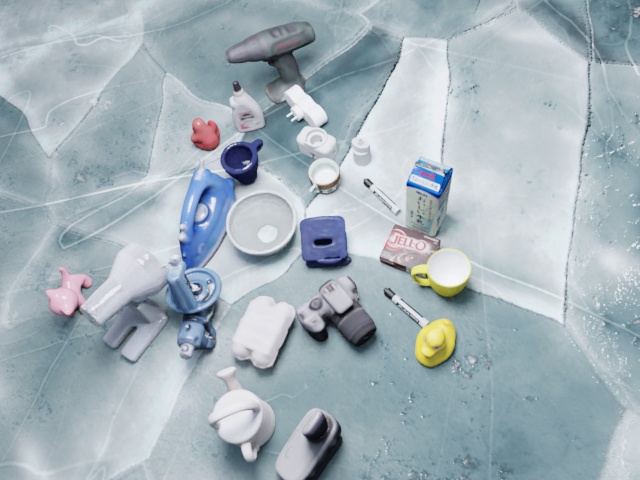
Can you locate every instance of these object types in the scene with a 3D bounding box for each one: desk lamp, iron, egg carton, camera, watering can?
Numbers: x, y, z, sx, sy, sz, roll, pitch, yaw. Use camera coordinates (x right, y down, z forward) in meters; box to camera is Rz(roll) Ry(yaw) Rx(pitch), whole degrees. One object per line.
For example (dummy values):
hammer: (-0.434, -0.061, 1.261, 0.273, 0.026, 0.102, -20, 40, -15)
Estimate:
desk lamp: (-0.401, 0.131, 1.213, 0.117, 0.214, 0.203, 28, 72, 19)
iron: (-0.283, -0.056, 1.323, 0.118, 0.141, 0.258, 7, 66, 11)
egg carton: (-0.122, 0.195, 1.224, 0.107, 0.069, 0.150, 18, 69, 16)
camera: (0.041, 0.162, 1.200, 0.143, 0.101, 0.136, -37, 66, -10)
watering can: (-0.158, 0.333, 1.096, 0.101, 0.194, 0.172, -39, 66, -10)

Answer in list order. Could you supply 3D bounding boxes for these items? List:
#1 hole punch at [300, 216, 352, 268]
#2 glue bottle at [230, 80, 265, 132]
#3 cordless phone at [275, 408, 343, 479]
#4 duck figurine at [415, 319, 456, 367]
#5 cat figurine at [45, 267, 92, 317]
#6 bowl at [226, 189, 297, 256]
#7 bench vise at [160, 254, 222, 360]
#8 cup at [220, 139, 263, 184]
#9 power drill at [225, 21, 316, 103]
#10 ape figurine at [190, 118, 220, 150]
hole punch: (0.012, 0.005, 1.282, 0.108, 0.091, 0.101, -5, 65, 6)
glue bottle: (-0.190, -0.335, 1.422, 0.078, 0.173, 0.037, -16, 64, 1)
cordless phone: (-0.029, 0.379, 1.061, 0.094, 0.185, 0.148, 27, 72, 19)
duck figurine: (0.236, 0.201, 1.162, 0.077, 0.086, 0.105, 32, 73, 20)
cat figurine: (-0.573, 0.122, 1.294, 0.067, 0.118, 0.127, -12, 64, 2)
bowl: (-0.128, -0.029, 1.326, 0.167, 0.075, 0.167, -3, 65, 7)
bench vise: (-0.262, 0.131, 1.190, 0.121, 0.220, 0.207, -17, 64, 0)
cup: (-0.178, -0.188, 1.396, 0.118, 0.095, 0.091, -44, 67, -12)
power drill: (-0.112, -0.448, 1.444, 0.230, 0.209, 0.075, -31, 65, -7)
ape figurine: (-0.296, -0.277, 1.455, 0.078, 0.092, 0.076, -27, 64, -5)
